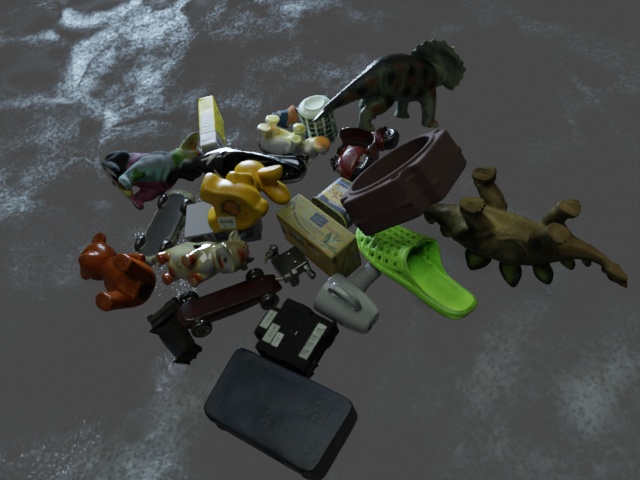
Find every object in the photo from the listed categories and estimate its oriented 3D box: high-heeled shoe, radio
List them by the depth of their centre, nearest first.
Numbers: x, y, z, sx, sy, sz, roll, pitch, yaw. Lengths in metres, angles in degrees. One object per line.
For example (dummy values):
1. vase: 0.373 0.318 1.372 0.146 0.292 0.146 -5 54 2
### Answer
1. radio: -0.067 0.282 0.878 0.230 0.073 0.131 19 61 25
2. high-heeled shoe: -0.156 -0.154 1.179 0.249 0.086 0.145 -4 18 -11

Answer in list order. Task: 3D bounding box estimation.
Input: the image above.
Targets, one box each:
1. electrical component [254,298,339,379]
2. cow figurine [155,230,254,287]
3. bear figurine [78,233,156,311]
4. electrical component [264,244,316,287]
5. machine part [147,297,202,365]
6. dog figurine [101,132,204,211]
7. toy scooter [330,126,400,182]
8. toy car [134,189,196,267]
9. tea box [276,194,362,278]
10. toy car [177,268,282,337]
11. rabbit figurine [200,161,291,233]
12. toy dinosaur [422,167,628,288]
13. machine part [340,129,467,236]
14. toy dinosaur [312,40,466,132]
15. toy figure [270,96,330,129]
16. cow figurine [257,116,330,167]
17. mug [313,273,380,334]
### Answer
1. electrical component: -0.050 0.173 0.964 0.134 0.058 0.115 22 59 26
2. cow figurine: -0.218 0.038 1.057 0.195 0.085 0.127 -3 21 41
3. bear figurine: -0.432 0.057 1.086 0.196 0.132 0.120 27 89 21
4. electrical component: -0.064 0.049 1.065 0.078 0.045 0.102 -29 54 -8
5. machine part: -0.274 0.173 1.019 0.084 0.039 0.139 -34 55 -9
6. dog figurine: -0.376 -0.178 1.265 0.219 0.108 0.192 -37 53 -21
7. toy scooter: 0.081 -0.200 1.201 0.135 0.075 0.184 24 59 25
8. toy car: -0.336 -0.027 1.173 0.074 0.056 0.202 11 58 12
9. tea box: -0.002 -0.003 1.058 0.068 0.098 0.170 -41 58 -17
10. toy car: -0.170 0.118 1.022 0.202 0.053 0.089 -19 46 -23
11. rabbit figurine: -0.146 -0.110 1.080 0.162 0.121 0.173 -8 33 14
12. toy dinosaur: 0.295 -0.019 0.943 0.472 0.198 0.105 30 63 37
13. machine part: 0.148 -0.107 0.979 0.201 0.087 0.201 -20 21 45
14. toy dinosaur: 0.170 -0.346 1.183 0.405 0.192 0.131 -14 34 -36
15. toy figure: -0.047 -0.310 1.316 0.154 0.064 0.058 -21 68 -5
16. cow figurine: -0.062 -0.215 1.241 0.167 0.098 0.068 21 50 5
17. mug: 0.054 0.114 0.959 0.107 0.109 0.081 33 66 16
